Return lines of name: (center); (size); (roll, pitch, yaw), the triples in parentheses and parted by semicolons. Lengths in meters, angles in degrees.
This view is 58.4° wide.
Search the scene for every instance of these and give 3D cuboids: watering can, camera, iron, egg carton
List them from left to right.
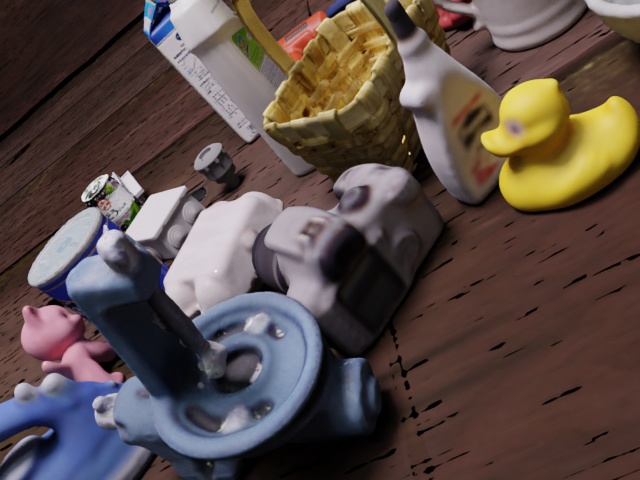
iron: (-0.258, 0.193, 0.506); (0.258, 0.142, 0.118); (-44, 33, -1)
egg carton: (-0.093, 0.019, 0.590); (0.107, 0.070, 0.150); (-12, 45, 39)
camera: (0.004, 0.002, 0.477); (0.136, 0.101, 0.143); (13, 63, 52)
watering can: (0.176, -0.290, 0.532); (0.173, 0.195, 0.100); (-40, 33, 6)

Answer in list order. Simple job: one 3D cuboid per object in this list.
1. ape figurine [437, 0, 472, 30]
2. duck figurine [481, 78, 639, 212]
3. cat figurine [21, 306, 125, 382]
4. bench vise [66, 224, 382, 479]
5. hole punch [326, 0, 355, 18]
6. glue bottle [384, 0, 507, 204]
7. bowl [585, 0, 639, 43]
ape figurine: (0.147, -0.294, 0.661); (0.076, 0.092, 0.077); (-28, 37, 23)
duck figurine: (0.166, -0.078, 0.408); (0.104, 0.086, 0.077); (-27, 37, 24)
cat figurine: (-0.289, 0.122, 0.640); (0.067, 0.118, 0.127); (-45, 33, -1)
bench vise: (-0.094, 0.093, 0.372); (0.207, 0.220, 0.121); (-34, 35, 15)
hole punch: (0.073, -0.313, 0.761); (0.108, 0.091, 0.101); (-16, 42, 35)
glue bottle: (0.095, -0.109, 0.437); (0.078, 0.174, 0.037); (-52, 34, -12)
bowl: (0.288, -0.195, 0.419); (0.167, 0.075, 0.167); (-28, 37, 23)
